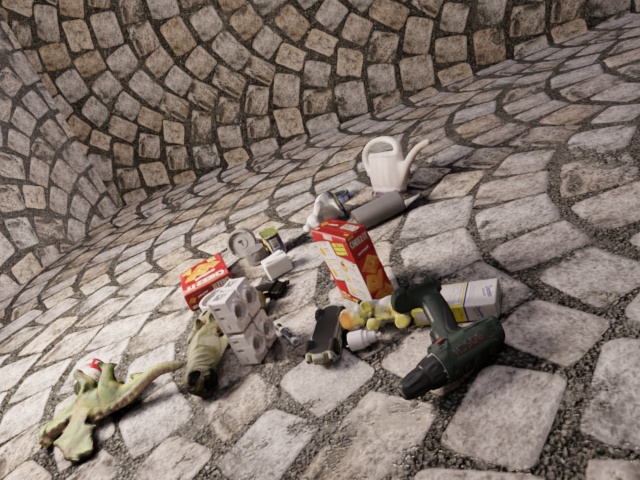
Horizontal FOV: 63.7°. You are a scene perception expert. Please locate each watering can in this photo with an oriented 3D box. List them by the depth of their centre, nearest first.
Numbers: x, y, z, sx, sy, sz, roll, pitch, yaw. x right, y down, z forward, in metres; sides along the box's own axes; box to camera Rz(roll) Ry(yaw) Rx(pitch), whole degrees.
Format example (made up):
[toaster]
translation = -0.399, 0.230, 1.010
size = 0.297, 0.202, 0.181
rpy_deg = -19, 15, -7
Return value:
[watering can]
translation = 0.260, -0.247, 1.776
size = 0.105, 0.222, 0.348
rpy_deg = -15, 14, -30

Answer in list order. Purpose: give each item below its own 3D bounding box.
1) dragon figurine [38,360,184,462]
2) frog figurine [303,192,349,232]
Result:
[dragon figurine]
translation = -0.531, 0.423, 1.257
size = 0.408, 0.120, 0.249
rpy_deg = -17, 39, 23
[frog figurine]
translation = 0.006, -0.092, 1.827
size = 0.159, 0.124, 0.136
rpy_deg = -31, -13, 7
